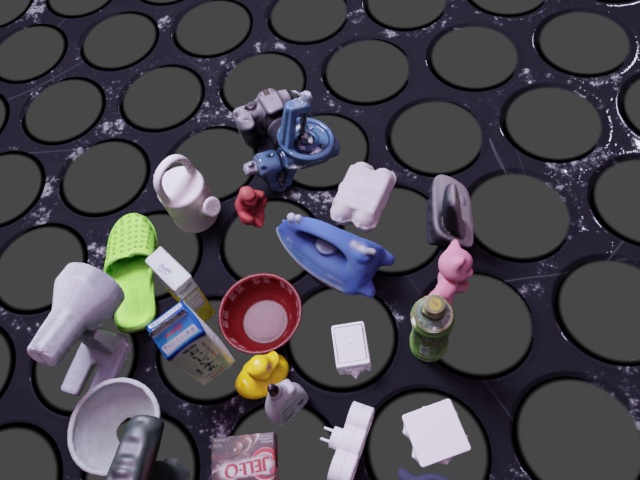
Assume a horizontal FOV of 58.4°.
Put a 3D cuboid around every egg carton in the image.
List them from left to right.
[{"bbox_3d":[0.089,-0.090,1.184,0.107,0.069,0.150,18,67,16],"label":"egg carton"}]

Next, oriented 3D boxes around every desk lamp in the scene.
[{"bbox_3d":[-0.427,0.170,1.039,0.117,0.214,0.203,11,65,13],"label":"desk lamp"}]

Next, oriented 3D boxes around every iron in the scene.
[{"bbox_3d":[0.010,0.004,1.106,0.257,0.141,0.119,26,69,19],"label":"iron"}]

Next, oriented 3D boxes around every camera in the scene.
[{"bbox_3d":[-0.107,-0.259,1.277,0.143,0.101,0.136,-27,63,-6],"label":"camera"}]

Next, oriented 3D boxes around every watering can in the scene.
[{"bbox_3d":[-0.272,-0.099,1.165,0.172,0.194,0.101,10,65,12],"label":"watering can"}]

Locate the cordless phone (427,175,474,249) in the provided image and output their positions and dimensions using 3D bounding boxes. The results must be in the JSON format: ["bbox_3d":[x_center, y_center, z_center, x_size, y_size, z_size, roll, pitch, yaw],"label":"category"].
[{"bbox_3d":[0.252,-0.075,1.090,0.094,0.185,0.147,-3,63,6],"label":"cordless phone"}]

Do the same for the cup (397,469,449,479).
[{"bbox_3d":[0.168,0.413,0.906,0.117,0.095,0.092,40,74,23],"label":"cup"}]

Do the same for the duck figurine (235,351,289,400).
[{"bbox_3d":[-0.110,0.239,1.035,0.104,0.086,0.077,-34,64,-10],"label":"duck figurine"}]

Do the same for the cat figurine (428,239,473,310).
[{"bbox_3d":[0.240,0.069,1.057,0.067,0.118,0.128,26,69,19],"label":"cat figurine"}]

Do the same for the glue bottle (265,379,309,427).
[{"bbox_3d":[-0.065,0.267,0.966,0.078,0.173,0.037,-42,66,-13],"label":"glue bottle"}]

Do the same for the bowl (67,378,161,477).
[{"bbox_3d":[-0.355,0.336,1.024,0.167,0.075,0.167,-3,63,6],"label":"bowl"}]

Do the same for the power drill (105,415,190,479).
[{"bbox_3d":[-0.280,0.403,0.905,0.075,0.209,0.229,1,64,8],"label":"power drill"}]

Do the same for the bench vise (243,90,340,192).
[{"bbox_3d":[-0.057,-0.195,1.171,0.121,0.220,0.208,40,74,23],"label":"bench vise"}]

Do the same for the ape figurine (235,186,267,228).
[{"bbox_3d":[-0.147,-0.078,1.196,0.076,0.092,0.078,39,74,23],"label":"ape figurine"}]
